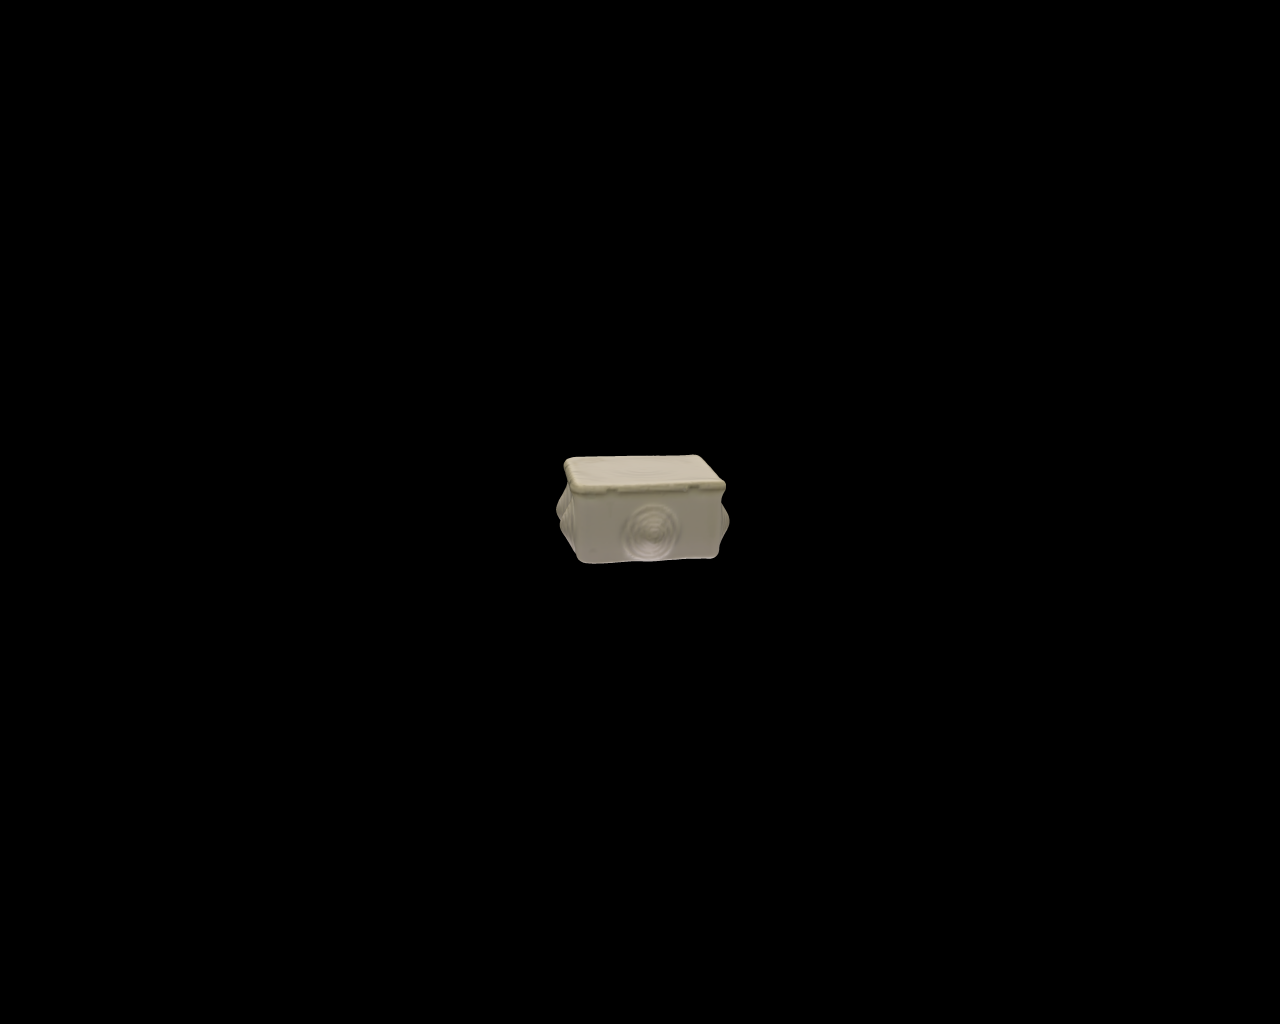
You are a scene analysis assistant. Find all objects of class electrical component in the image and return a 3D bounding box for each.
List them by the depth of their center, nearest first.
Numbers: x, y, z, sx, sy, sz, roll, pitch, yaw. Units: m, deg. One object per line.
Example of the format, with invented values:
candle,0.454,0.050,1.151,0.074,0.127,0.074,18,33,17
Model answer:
electrical component,0.001,-0.003,0.650,0.100,0.048,0.100,-2,14,-7
